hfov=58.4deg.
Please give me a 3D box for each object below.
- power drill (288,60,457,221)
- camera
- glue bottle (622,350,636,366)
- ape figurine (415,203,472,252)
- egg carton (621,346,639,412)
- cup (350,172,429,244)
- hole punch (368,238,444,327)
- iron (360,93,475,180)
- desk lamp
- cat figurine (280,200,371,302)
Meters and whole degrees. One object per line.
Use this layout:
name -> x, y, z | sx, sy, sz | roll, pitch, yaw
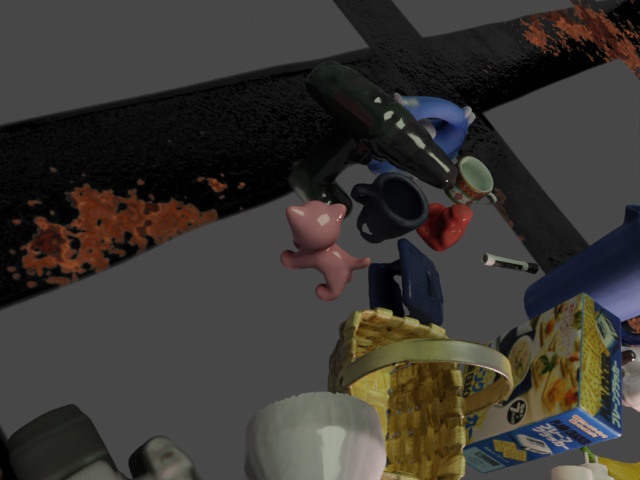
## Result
power drill -> 0.050, -0.113, 0.766 | 0.229, 0.208, 0.076 | 50, 48, 6
camera -> -0.188, 0.203, 0.486 | 0.143, 0.100, 0.137 | -24, 75, -40
glue bottle -> 0.357, 0.188, 0.788 | 0.037, 0.172, 0.078 | 21, 52, -19
ape figurine -> 0.196, -0.026, 0.879 | 0.076, 0.092, 0.078 | 21, 52, -19
egg carton -> 0.541, 0.238, 0.940 | 0.151, 0.069, 0.107 | 19, 53, -21
cup -> 0.082, -0.039, 0.814 | 0.118, 0.094, 0.091 | 13, 55, -24
hole punch -> 0.128, 0.063, 0.780 | 0.101, 0.091, 0.108 | 15, 54, -24
iron -> 0.170, -0.182, 0.930 | 0.259, 0.141, 0.118 | -6, 64, -34
desk lamp -> -0.027, 0.253, 0.479 | 0.118, 0.213, 0.203 | 18, 53, -21
cat figurine -> 0.007, 0.003, 0.725 | 0.128, 0.117, 0.067 | 40, 48, -4
